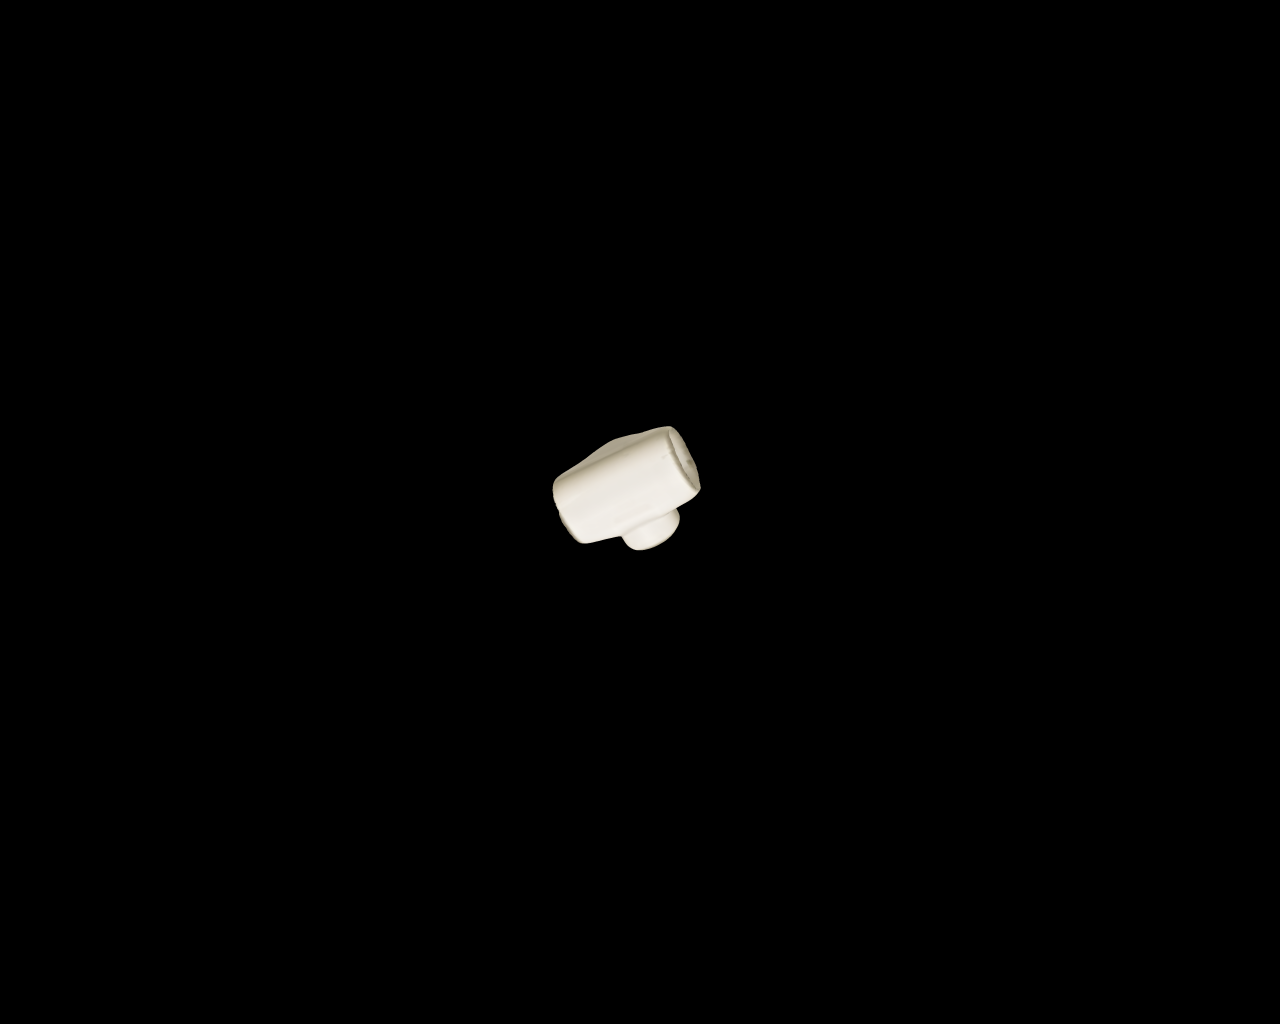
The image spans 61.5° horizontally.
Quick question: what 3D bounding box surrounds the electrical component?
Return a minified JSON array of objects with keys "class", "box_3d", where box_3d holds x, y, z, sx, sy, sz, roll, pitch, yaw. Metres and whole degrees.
[{"class":"electrical component","box_3d":[0.001,-0.003,0.650,0.077,0.079,0.043,-25,27,14]}]
